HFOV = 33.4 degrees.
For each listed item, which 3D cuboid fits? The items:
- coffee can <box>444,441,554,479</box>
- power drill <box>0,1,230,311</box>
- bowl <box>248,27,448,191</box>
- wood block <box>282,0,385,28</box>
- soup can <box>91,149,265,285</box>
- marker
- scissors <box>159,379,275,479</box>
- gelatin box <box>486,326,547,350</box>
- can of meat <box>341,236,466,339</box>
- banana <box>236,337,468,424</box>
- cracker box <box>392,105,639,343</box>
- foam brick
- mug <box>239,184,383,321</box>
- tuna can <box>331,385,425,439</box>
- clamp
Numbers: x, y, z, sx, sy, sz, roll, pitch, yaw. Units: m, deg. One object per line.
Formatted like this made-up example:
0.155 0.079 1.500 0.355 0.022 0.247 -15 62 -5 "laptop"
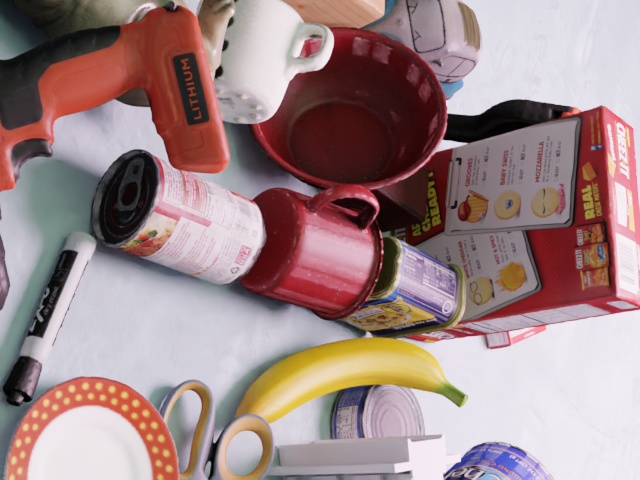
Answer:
0.125 0.243 0.883 0.140 0.103 0.103 -26 98 -50 "coffee can"
-0.152 -0.058 0.631 0.187 0.057 0.184 -14 98 -20 "power drill"
0.019 -0.095 0.868 0.162 0.055 0.162 2 60 -3 "bowl"
-0.045 -0.246 0.852 0.205 0.090 0.091 25 59 -43 "wood block"
-0.096 -0.013 0.734 0.102 0.069 0.068 24 61 -44 "soup can"
-0.169 0.048 0.667 0.020 0.020 0.121 41 50 -34 "marker"
-0.077 0.195 0.713 0.096 0.016 0.202 10 69 -25 "scissors"
0.189 0.058 1.075 0.073 0.030 0.089 -14 88 -49 "gelatin box"
0.052 0.040 0.866 0.083 0.102 0.057 26 61 -40 "can of meat"
0.020 0.106 0.824 0.197 0.070 0.037 -3 122 -26 "banana"
0.167 -0.006 0.926 0.072 0.214 0.164 20 64 -47 "cracker box"
0.051 -0.048 0.930 0.078 0.053 0.051 31 56 -41 "foam brick"
-0.005 0.001 0.803 0.081 0.117 0.093 18 40 -40 "mug"
0.049 0.155 0.876 0.086 0.034 0.086 19 64 -45 "tuna can"
0.157 -0.099 0.990 0.120 0.172 0.039 25 62 -32 "clamp"
